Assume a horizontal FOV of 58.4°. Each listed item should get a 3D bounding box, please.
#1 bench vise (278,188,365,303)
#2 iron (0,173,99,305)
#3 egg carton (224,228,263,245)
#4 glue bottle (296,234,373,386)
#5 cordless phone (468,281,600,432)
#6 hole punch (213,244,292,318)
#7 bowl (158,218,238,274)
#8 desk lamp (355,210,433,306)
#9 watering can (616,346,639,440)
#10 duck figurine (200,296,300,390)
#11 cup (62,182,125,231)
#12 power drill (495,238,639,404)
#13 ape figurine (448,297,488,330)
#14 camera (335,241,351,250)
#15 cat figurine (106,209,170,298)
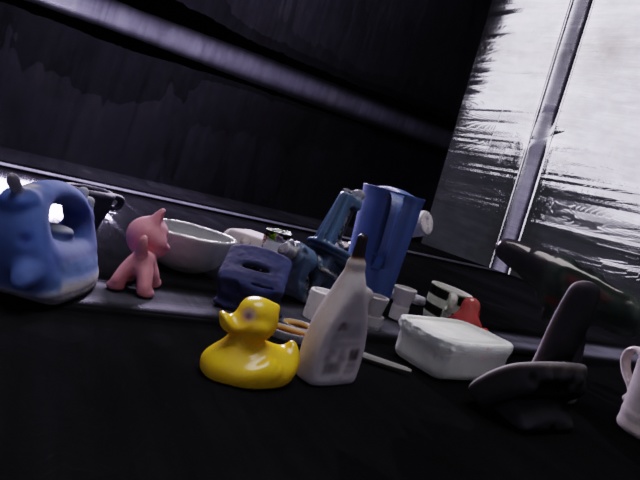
[{"bbox_3d":[0.020,0.007,1.052,0.121,0.220,0.208,18,6,22],"label":"bench vise"},{"bbox_3d":[-0.328,-0.011,0.705,0.118,0.141,0.258,15,6,1],"label":"iron"},{"bbox_3d":[-0.142,0.021,1.244,0.150,0.069,0.107,18,6,22],"label":"egg carton"},{"bbox_3d":[0.028,0.077,0.643,0.078,0.173,0.037,10,8,-42],"label":"glue bottle"},{"bbox_3d":[0.272,0.132,0.702,0.148,0.185,0.093,11,8,-39],"label":"cordless phone"},{"bbox_3d":[-0.099,0.061,0.871,0.108,0.091,0.101,15,6,-3],"label":"hole punch"},{"bbox_3d":[-0.235,0.016,1.016,0.167,0.075,0.167,15,6,-1],"label":"bowl"},{"bbox_3d":[0.171,0.022,1.340,0.202,0.213,0.118,20,8,40],"label":"desk lamp"},{"bbox_3d":[0.487,0.179,0.767,0.101,0.194,0.172,9,8,-45],"label":"watering can"},{"bbox_3d":[-0.065,0.102,0.593,0.105,0.086,0.077,12,7,-28],"label":"duck figurine"},{"bbox_3d":[-0.420,-0.049,1.051,0.091,0.095,0.118,20,7,39],"label":"cup"},{"bbox_3d":[0.347,0.124,0.858,0.228,0.208,0.076,19,7,29],"label":"power drill"},{"bbox_3d":[0.256,0.145,0.997,0.077,0.092,0.076,20,7,38],"label":"ape figurine"},{"bbox_3d":[0.102,0.051,1.439,0.143,0.101,0.137,15,6,-2],"label":"camera"},{"bbox_3d":[-0.251,0.010,0.821,0.067,0.118,0.127,14,6,-11],"label":"cat figurine"}]
